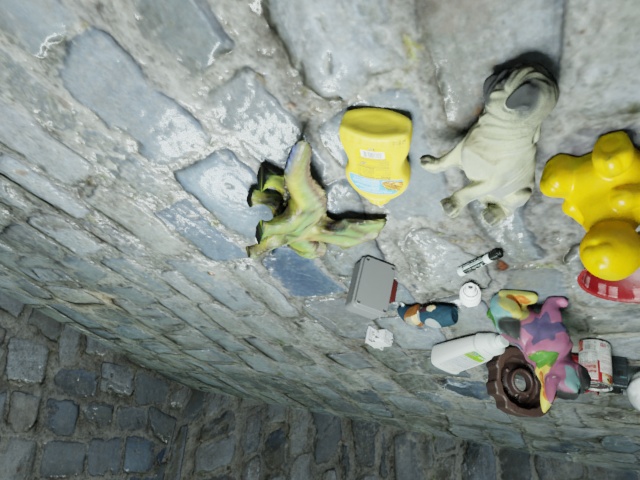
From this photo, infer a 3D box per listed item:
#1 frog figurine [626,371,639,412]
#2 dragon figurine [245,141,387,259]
[{"bbox_3d":[0.781,0.329,1.172,0.124,0.138,0.156,40,133,42],"label":"frog figurine"},{"bbox_3d":[0.003,-0.046,0.906,0.242,0.124,0.404,6,159,-21],"label":"dragon figurine"}]
